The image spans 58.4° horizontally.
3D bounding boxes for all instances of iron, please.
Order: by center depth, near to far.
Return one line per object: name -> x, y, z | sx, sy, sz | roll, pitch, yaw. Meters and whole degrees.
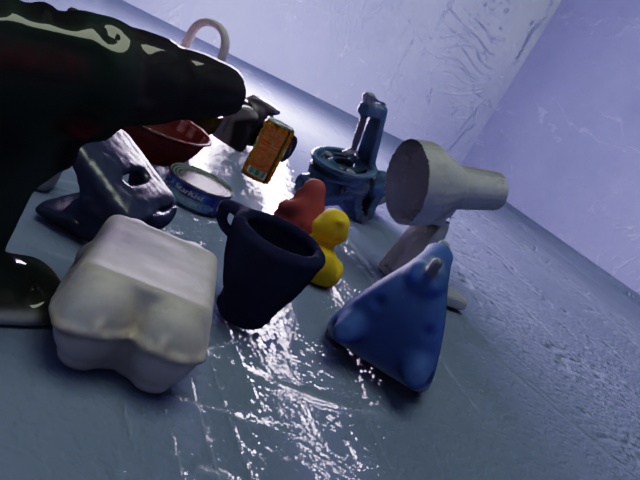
iron -> 0.104, 0.057, 0.628 | 0.118, 0.141, 0.259 | 32, 17, 9

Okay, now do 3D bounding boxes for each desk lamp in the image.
desk lamp -> 0.171, -0.027, 0.850 | 0.204, 0.213, 0.117 | 19, 20, -30

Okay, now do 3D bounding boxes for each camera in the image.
camera -> -0.116, -0.221, 1.134 | 0.136, 0.101, 0.143 | 33, 17, 11

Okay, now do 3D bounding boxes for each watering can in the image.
watering can -> -0.228, -0.314, 1.060 | 0.101, 0.194, 0.173 | 28, 17, -4

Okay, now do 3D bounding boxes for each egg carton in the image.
egg carton -> -0.130, 0.040, 0.420 | 0.107, 0.069, 0.150 | 24, 18, -17

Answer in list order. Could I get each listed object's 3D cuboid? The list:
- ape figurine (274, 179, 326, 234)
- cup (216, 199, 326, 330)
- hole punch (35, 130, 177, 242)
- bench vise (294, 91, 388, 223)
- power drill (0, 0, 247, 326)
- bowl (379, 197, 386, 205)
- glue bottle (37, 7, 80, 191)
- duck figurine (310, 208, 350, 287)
ape figurine -> -0.020, -0.043, 0.798 | 0.078, 0.092, 0.076 | 23, 18, -20
cup -> -0.064, 0.025, 0.525 | 0.117, 0.095, 0.092 | 36, 18, 21
hole punch -> -0.187, -0.047, 0.541 | 0.101, 0.091, 0.109 | 29, 17, 1
bench vise -> 0.070, -0.151, 1.031 | 0.121, 0.219, 0.208 | 37, 19, 25
power drill -> -0.177, -0.049, 0.363 | 0.230, 0.208, 0.075 | 11, 24, -45
bowl -> 0.079, -0.118, 1.199 | 0.167, 0.074, 0.167 | 27, 17, -9
glue bottle -> -0.259, -0.136, 0.537 | 0.078, 0.173, 0.037 | 24, 18, -18
duck figurine -> 0.007, 0.003, 0.720 | 0.078, 0.086, 0.104 | 24, 18, -18
